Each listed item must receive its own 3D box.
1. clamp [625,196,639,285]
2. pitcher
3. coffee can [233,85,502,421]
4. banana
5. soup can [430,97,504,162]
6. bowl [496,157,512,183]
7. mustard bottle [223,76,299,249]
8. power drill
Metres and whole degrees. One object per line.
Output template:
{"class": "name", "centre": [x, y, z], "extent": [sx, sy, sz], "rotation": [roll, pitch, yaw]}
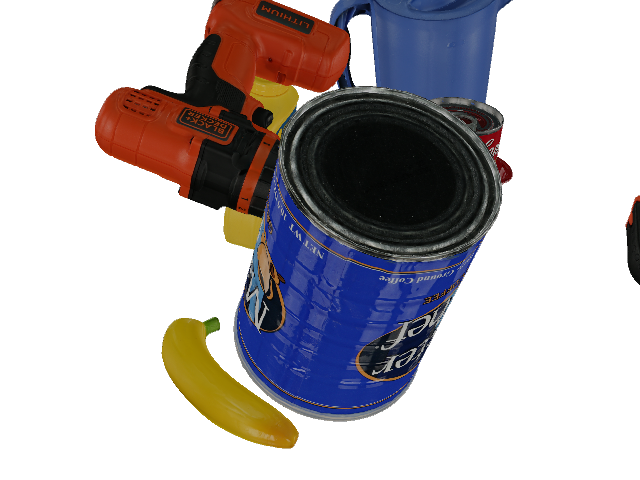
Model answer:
{"class": "clamp", "centre": [0.267, 0.033, 0.697], "extent": [0.120, 0.039, 0.171], "rotation": [-2, 45, -20]}
{"class": "pitcher", "centre": [0.107, -0.172, 1.131], "extent": [0.149, 0.243, 0.144], "rotation": [28, 53, 28]}
{"class": "coffee can", "centre": [0.018, 0.010, 0.523], "extent": [0.102, 0.103, 0.140], "rotation": [0, -38, -15]}
{"class": "banana", "centre": [-0.084, 0.106, 0.849], "extent": [0.069, 0.037, 0.198], "rotation": [-9, 28, -21]}
{"class": "soup can", "centre": [0.109, -0.058, 0.879], "extent": [0.068, 0.102, 0.068], "rotation": [4, 30, -2]}
{"class": "bowl", "centre": [0.143, -0.072, 1.267], "extent": [0.162, 0.055, 0.162], "rotation": [8, 24, -4]}
{"class": "mustard bottle", "centre": [-0.054, -0.091, 0.988], "extent": [0.058, 0.192, 0.096], "rotation": [17, 41, 12]}
{"class": "power drill", "centre": [-0.036, -0.089, 0.723], "extent": [0.184, 0.057, 0.187], "rotation": [22, 41, -1]}
